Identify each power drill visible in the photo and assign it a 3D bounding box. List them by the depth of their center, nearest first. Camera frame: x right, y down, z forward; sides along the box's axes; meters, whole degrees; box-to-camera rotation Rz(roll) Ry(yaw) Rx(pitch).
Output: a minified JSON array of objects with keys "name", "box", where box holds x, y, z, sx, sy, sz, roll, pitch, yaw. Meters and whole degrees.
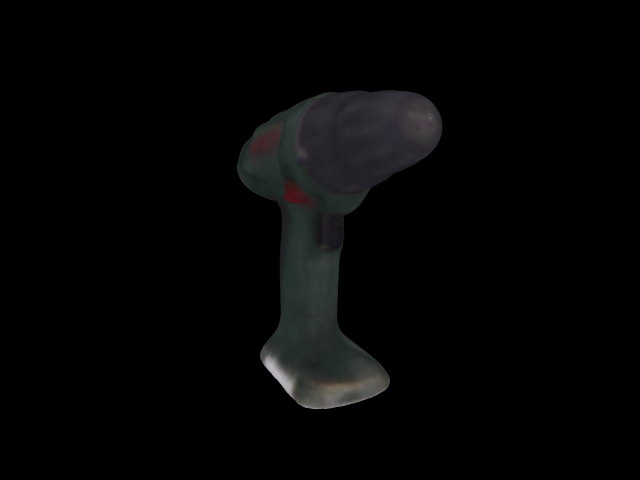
[{"name":"power drill","box":[0.004,0.001,0.400,0.076,0.208,0.228,-8,18,-26]}]
